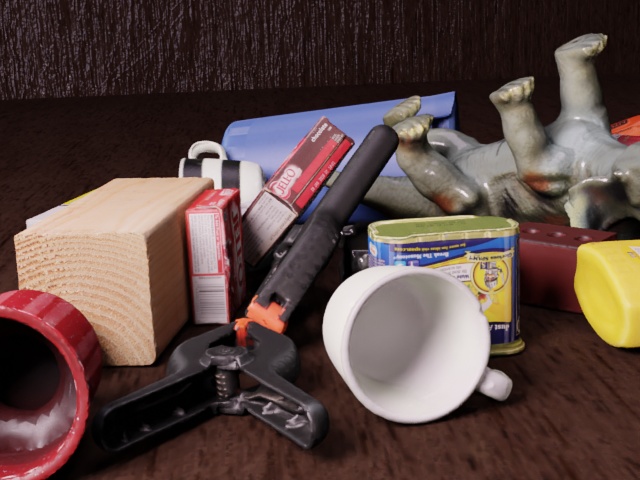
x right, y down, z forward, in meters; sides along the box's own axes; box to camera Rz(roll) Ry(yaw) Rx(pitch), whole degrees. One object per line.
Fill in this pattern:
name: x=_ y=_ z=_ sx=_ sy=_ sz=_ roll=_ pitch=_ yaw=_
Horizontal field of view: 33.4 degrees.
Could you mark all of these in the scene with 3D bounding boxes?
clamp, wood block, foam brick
clamp: x=-0.005 y=0.001 z=0.774 sx=0.036 sy=0.165 sz=0.209 roll=35 pitch=22 yaw=-3
wood block: x=-0.139 y=0.016 z=0.783 sx=0.090 sy=0.091 sz=0.206 roll=-1 pitch=13 yaw=7
foam brick: x=0.177 y=0.020 z=0.801 sx=0.078 sy=0.051 sz=0.052 roll=9 pitch=18 yaw=40
clamp: x=-0.062 y=0.082 z=0.604 sx=0.120 sy=0.039 sz=0.171 roll=2 pitch=9 yaw=-6

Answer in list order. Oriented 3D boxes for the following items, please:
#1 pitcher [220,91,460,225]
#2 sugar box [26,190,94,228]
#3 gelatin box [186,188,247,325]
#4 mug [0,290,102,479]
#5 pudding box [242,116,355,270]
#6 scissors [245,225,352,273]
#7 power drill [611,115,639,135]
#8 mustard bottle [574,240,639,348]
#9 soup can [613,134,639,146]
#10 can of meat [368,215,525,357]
pitcher: x=0.029 y=-0.071 z=1.095 sx=0.243 sy=0.149 sz=0.145 roll=-3 pitch=28 yaw=11
sugar box: x=-0.203 y=-0.018 z=1.047 sx=0.093 sy=0.048 sz=0.176 roll=2 pitch=17 yaw=15
gelatin box: x=-0.076 y=0.011 z=0.796 sx=0.030 sy=0.089 sz=0.073 roll=-1 pitch=13 yaw=6
mug: x=-0.168 y=0.079 z=0.551 sx=0.117 sy=0.093 sz=0.081 roll=-39 pitch=7 yaw=3
pudding box: x=-0.026 y=-0.036 z=0.854 sx=0.090 sy=0.039 sz=0.114 roll=-52 pitch=1 yaw=-33
scissors: x=-0.051 y=0.004 z=0.987 sx=0.096 sy=0.016 sz=0.201 roll=5 pitch=15 yaw=30
power drill: x=0.318 y=-0.092 z=1.203 sx=0.185 sy=0.057 sz=0.187 roll=-18 pitch=4 yaw=19
mustard bottle: x=0.277 y=0.030 z=0.717 sx=0.191 sy=0.058 sz=0.096 roll=-4 pitch=23 yaw=-7
soup can: x=0.286 y=-0.056 z=0.932 sx=0.102 sy=0.068 sz=0.068 roll=10 pitch=18 yaw=36
can of meat: x=0.081 y=0.030 z=0.698 sx=0.102 sy=0.084 sz=0.057 roll=-4 pitch=13 yaw=-7
